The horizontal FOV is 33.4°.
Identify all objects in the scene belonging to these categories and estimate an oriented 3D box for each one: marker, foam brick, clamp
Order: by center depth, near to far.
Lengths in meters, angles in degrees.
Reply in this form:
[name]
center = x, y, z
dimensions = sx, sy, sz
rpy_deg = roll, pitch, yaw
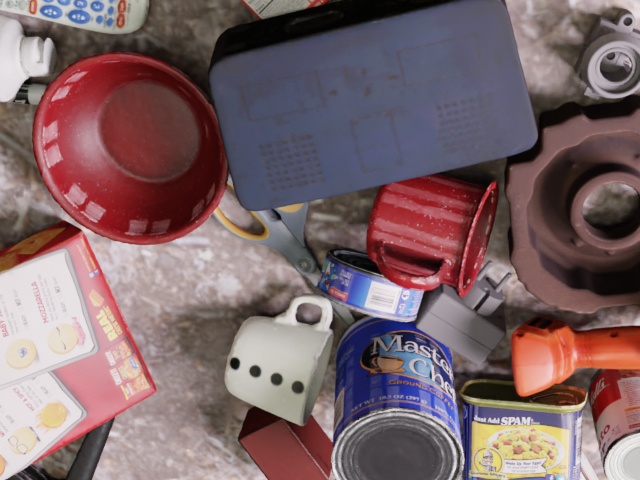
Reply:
[marker]
center = -0.255, -0.122, 0.878
dimensions = 0.121, 0.020, 0.020
rpy_deg = 5, 115, 6
[foam brick]
center = -0.029, 0.184, 0.963
dimensions = 0.051, 0.053, 0.078
rpy_deg = -28, 107, 20
[clamp]
center = -0.245, 0.244, 1.031
dimensions = 0.165, 0.036, 0.210
rpy_deg = -14, 109, 17

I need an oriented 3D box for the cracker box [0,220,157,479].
[cracker box]
center = -0.268, 0.104, 0.896
dimensions = 0.213, 0.072, 0.164
rpy_deg = -29, 112, -20

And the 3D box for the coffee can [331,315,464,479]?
[coffee can]
center = 0.062, 0.137, 0.875
dimensions = 0.103, 0.140, 0.103
rpy_deg = 1, 118, 2

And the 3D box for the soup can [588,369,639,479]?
[soup can]
center = 0.261, 0.155, 0.878
dimensions = 0.068, 0.102, 0.068
rpy_deg = 3, 116, 6

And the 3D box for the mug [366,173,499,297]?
[mug]
center = 0.082, -0.004, 0.826
dimensions = 0.081, 0.117, 0.093
rpy_deg = 17, 137, 17

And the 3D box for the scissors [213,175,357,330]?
[scissors]
center = -0.006, 0.001, 0.898
dimensions = 0.201, 0.016, 0.096
rpy_deg = 39, 111, -13

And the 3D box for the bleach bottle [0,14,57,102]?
[bleach bottle]
center = -0.334, -0.133, 0.847
dimensions = 0.251, 0.068, 0.102
rpy_deg = -1, 76, 8

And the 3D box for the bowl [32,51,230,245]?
[bowl]
center = -0.145, -0.079, 0.860
dimensions = 0.162, 0.055, 0.162
rpy_deg = 4, 114, 8

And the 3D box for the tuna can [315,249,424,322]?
[tuna can]
center = 0.042, 0.036, 0.866
dimensions = 0.086, 0.086, 0.034
rpy_deg = 16, 99, 1

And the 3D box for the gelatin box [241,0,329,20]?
[gelatin box]
center = -0.031, -0.206, 0.801
dimensions = 0.073, 0.030, 0.089
rpy_deg = -40, 103, 23

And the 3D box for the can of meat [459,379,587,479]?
[can of meat]
center = 0.167, 0.165, 0.884
dimensions = 0.102, 0.057, 0.084
rpy_deg = 2, 100, 17

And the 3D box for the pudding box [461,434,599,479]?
[pudding box]
center = 0.191, 0.207, 0.949
dimensions = 0.090, 0.039, 0.113
rpy_deg = -27, 109, 18

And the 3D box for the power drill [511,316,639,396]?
[power drill]
center = 0.246, 0.088, 0.815
dimensions = 0.188, 0.184, 0.057
rpy_deg = -4, 89, 22
